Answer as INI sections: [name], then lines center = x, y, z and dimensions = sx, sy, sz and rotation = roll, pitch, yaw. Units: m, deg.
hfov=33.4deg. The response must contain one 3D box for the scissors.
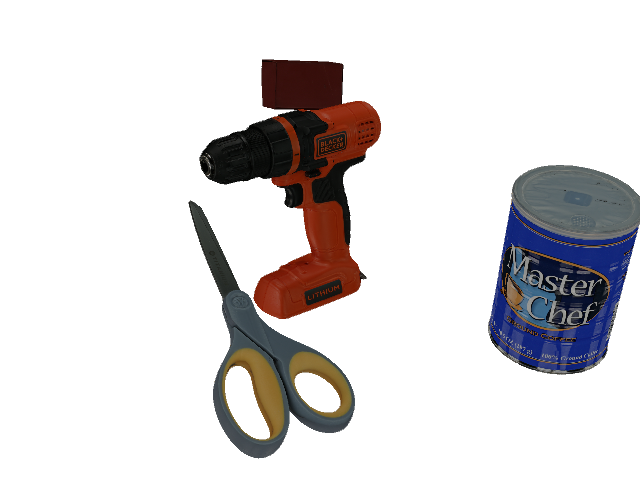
[scissors]
center = -0.033, 0.051, 0.681
dimensions = 0.096, 0.202, 0.016
rotation = 7, -46, -17

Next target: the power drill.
[power drill]
center = -0.024, -0.026, 0.972
dimensions = 0.184, 0.188, 0.057
rotation = -18, 32, -31

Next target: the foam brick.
[foam brick]
center = -0.020, -0.167, 1.147
dimensions = 0.078, 0.051, 0.053
rotation = -1, 12, -19

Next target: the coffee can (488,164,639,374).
[coffee can]
center = 0.198, 0.024, 0.875
dimensions = 0.103, 0.140, 0.103
rotation = 2, 34, -2
